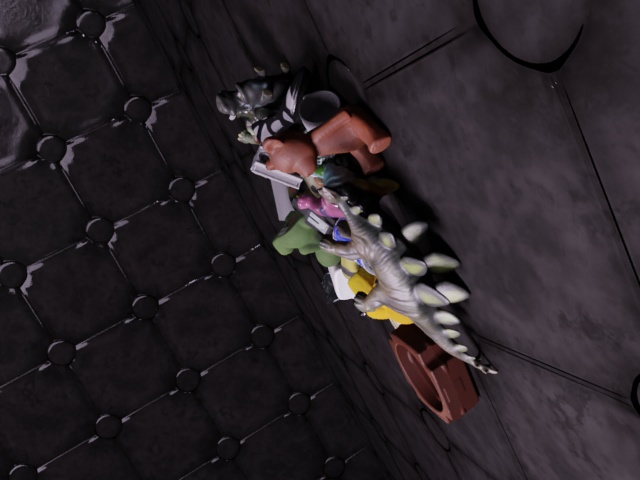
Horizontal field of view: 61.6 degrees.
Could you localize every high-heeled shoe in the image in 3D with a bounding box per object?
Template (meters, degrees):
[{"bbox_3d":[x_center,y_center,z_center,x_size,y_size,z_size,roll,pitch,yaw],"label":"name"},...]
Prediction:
[{"bbox_3d":[-0.084,-0.288,1.144,0.145,0.086,0.248,38,143,19],"label":"high-heeled shoe"}]

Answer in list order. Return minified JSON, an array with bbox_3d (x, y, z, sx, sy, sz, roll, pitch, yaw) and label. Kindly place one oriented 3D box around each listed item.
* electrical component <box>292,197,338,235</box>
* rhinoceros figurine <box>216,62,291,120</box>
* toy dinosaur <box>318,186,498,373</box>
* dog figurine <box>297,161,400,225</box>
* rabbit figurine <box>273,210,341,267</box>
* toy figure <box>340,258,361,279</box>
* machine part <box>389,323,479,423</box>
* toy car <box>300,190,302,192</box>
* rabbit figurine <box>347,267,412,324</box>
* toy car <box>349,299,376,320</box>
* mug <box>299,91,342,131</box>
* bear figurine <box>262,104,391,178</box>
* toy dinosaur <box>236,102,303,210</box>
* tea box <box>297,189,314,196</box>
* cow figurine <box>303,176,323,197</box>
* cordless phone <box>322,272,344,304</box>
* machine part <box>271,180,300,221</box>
[{"bbox_3d":[-0.005,-0.060,1.212,0.119,0.048,0.074,38,147,12],"label":"electrical component"},{"bbox_3d":[-0.135,-0.322,1.167,0.112,0.190,0.073,-26,90,59],"label":"rhinoceros figurine"},{"bbox_3d":[0.152,0.078,0.956,0.199,0.105,0.470,-11,125,50],"label":"toy dinosaur"},{"bbox_3d":[0.070,-0.086,1.052,0.219,0.191,0.108,18,100,39],"label":"dog figurine"},{"bbox_3d":[-0.003,-0.004,1.356,0.170,0.121,0.159,39,142,-20],"label":"rabbit figurine"},{"bbox_3d":[0.083,0.026,1.279,0.082,0.089,0.180,59,171,37],"label":"toy figure"},{"bbox_3d":[0.251,0.284,1.195,0.200,0.087,0.202,65,166,-18],"label":"machine part"},{"bbox_3d":[-0.038,-0.071,1.630,0.202,0.053,0.089,52,144,29],"label":"toy car"},{"bbox_3d":[0.147,0.130,1.213,0.173,0.122,0.162,39,156,10],"label":"rabbit figurine"},{"bbox_3d":[0.133,0.177,1.501,0.073,0.056,0.202,55,169,-4],"label":"toy car"},{"bbox_3d":[0.004,-0.231,1.052,0.110,0.081,0.107,46,170,34],"label":"mug"},{"bbox_3d":[0.006,-0.155,0.938,0.132,0.196,0.120,56,164,18],"label":"bear figurine"},{"bbox_3d":[-0.101,-0.233,1.391,0.192,0.131,0.404,14,143,57],"label":"toy dinosaur"},{"bbox_3d":[0.009,-0.052,1.451,0.098,0.068,0.169,36,151,62],"label":"tea box"},{"bbox_3d":[0.004,-0.132,1.255,0.195,0.085,0.127,56,163,14],"label":"cow figurine"},{"bbox_3d":[0.038,0.100,1.694,0.146,0.089,0.184,106,144,-74],"label":"cordless phone"},{"bbox_3d":[-0.098,-0.145,1.562,0.079,0.079,0.243,-160,59,-71],"label":"machine part"}]
